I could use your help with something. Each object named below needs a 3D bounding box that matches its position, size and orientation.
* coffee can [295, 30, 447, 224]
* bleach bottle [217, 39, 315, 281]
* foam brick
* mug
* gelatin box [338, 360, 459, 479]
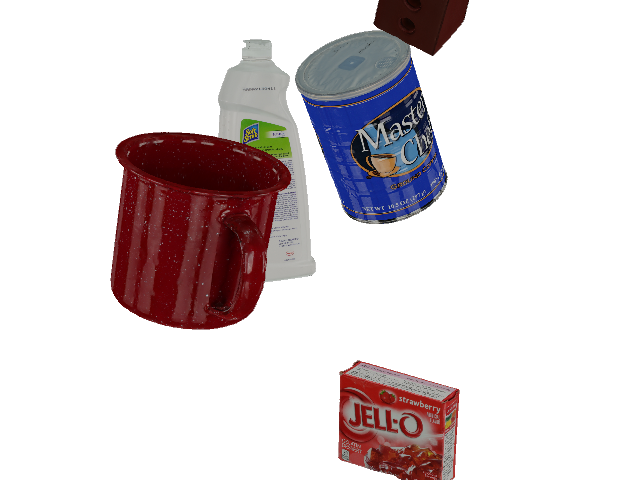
[{"bbox_3d":[0.047,-0.100,0.952,0.103,0.140,0.103,-14,36,10],"label":"coffee can"},{"bbox_3d":[-0.057,-0.085,1.129,0.102,0.251,0.068,-6,16,-23],"label":"bleach bottle"},{"bbox_3d":[0.077,-0.182,0.755,0.053,0.051,0.078,30,-34,14],"label":"foam brick"},{"bbox_3d":[-0.061,0.000,0.565,0.093,0.081,0.117,-4,27,-35],"label":"mug"},{"bbox_3d":[0.056,0.136,0.785,0.089,0.073,0.030,12,22,31],"label":"gelatin box"}]
